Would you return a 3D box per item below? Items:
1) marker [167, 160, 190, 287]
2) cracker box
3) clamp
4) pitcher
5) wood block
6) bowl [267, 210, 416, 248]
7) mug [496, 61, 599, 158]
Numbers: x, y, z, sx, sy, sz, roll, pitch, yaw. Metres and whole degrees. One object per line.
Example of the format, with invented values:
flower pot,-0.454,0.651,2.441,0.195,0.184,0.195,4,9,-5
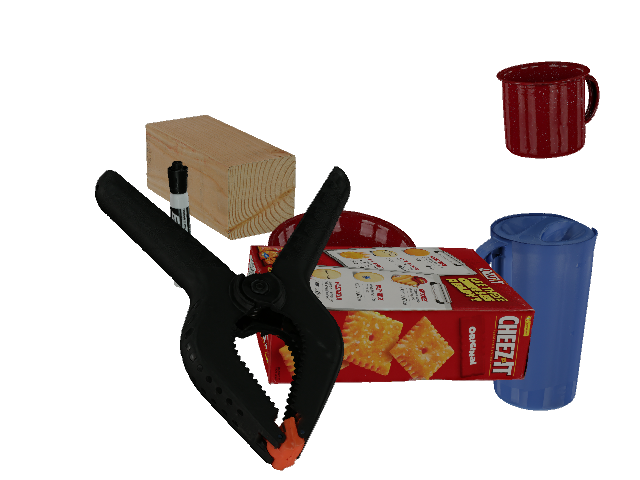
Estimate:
marker,-0.129,-0.015,0.986,0.020,0.121,0.020,0,22,0
cracker box,0.051,0.061,0.912,0.213,0.072,0.164,1,18,-11
clamp,-0.050,0.033,0.628,0.164,0.210,0.036,3,-38,-14
pitcher,0.274,0.094,1.383,0.149,0.243,0.144,5,19,16
wood block,-0.123,-0.080,1.281,0.090,0.090,0.206,-12,26,-33
bowl,0.022,0.029,1.158,0.162,0.055,0.162,3,32,-2
mug,0.240,-0.137,1.103,0.117,0.081,0.093,-18,24,-27
